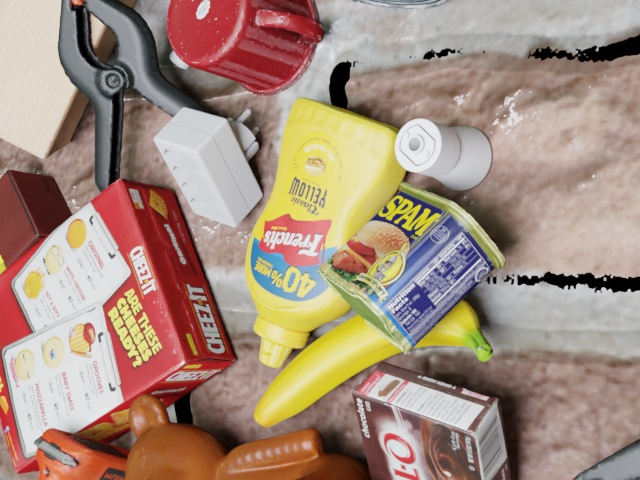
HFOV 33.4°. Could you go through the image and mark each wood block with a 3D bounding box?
[{"bbox_3d":[-0.221,-0.185,0.903,0.091,0.090,0.206,27,105,-5],"label":"wood block"}]

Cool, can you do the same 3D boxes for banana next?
[{"bbox_3d":[0.033,0.075,0.728,0.198,0.069,0.037,-25,113,35],"label":"banana"}]

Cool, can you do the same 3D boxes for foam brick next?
[{"bbox_3d":[-0.259,-0.016,0.956,0.051,0.052,0.078,-44,61,24],"label":"foam brick"}]

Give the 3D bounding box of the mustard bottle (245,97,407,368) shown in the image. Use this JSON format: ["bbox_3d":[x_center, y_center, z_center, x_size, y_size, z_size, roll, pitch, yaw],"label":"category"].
[{"bbox_3d":[-0.005,0.001,0.764,0.096,0.058,0.192,25,100,34],"label":"mustard bottle"}]

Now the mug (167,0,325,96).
[{"bbox_3d":[-0.052,-0.160,0.800,0.117,0.081,0.093,13,94,36],"label":"mug"}]

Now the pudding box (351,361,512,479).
[{"bbox_3d":[0.073,0.139,0.672,0.090,0.039,0.113,13,128,36],"label":"pudding box"}]

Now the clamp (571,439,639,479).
[{"bbox_3d":[0.241,0.140,0.582,0.210,0.036,0.164,9,91,36],"label":"clamp"}]

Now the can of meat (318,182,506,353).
[{"bbox_3d":[0.055,0.017,0.681,0.084,0.057,0.102,-44,23,-6],"label":"can of meat"}]

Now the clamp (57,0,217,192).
[{"bbox_3d":[-0.147,-0.127,0.849,0.120,0.039,0.171,-16,105,8],"label":"clamp"}]

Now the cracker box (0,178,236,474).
[{"bbox_3d":[-0.186,0.075,0.883,0.214,0.072,0.164,-34,68,28],"label":"cracker box"}]

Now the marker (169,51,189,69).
[{"bbox_3d":[-0.082,-0.191,0.864,0.121,0.020,0.020,-51,59,20],"label":"marker"}]

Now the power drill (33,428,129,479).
[{"bbox_3d":[-0.194,0.251,0.827,0.057,0.184,0.187,17,79,35],"label":"power drill"}]

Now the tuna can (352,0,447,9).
[{"bbox_3d":[0.047,-0.186,0.727,0.086,0.086,0.034,7,88,37],"label":"tuna can"}]
